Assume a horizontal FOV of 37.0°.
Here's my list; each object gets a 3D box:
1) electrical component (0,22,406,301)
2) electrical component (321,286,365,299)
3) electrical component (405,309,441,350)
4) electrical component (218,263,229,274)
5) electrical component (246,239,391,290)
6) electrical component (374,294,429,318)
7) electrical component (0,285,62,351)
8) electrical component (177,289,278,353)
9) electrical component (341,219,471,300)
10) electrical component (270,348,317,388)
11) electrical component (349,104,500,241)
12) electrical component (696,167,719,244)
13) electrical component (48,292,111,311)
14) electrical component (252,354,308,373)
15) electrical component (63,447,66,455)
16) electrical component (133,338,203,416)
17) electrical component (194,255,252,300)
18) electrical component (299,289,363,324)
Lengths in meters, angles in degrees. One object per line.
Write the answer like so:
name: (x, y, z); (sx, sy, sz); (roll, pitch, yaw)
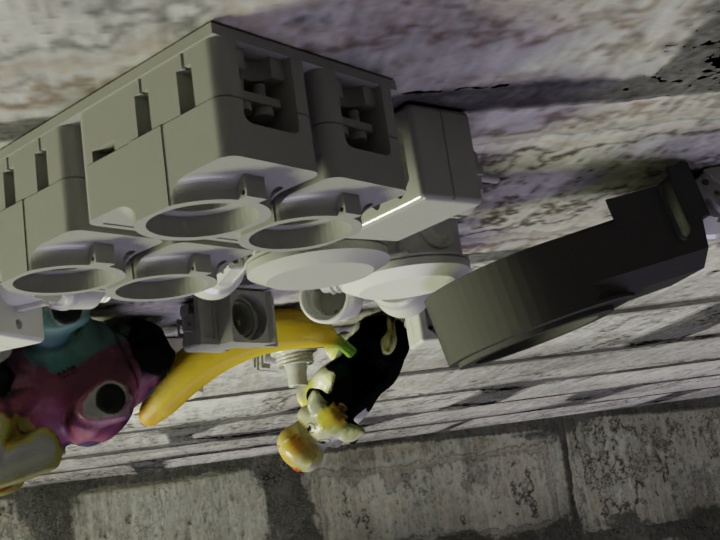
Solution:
electrical component: (-0.084, -0.034, 0.482); (0.186, 0.060, 0.105); (-19, 163, 39)
electrical component: (0.000, 0.000, 0.730); (0.078, 0.040, 0.040); (-11, 167, 12)
electrical component: (0.072, 0.045, 0.959); (0.066, 0.047, 0.076); (-5, 167, -14)
electrical component: (-0.107, -0.012, 0.609); (0.044, 0.044, 0.065); (4, 167, -42)
electrical component: (-0.025, -0.021, 0.600); (0.080, 0.051, 0.080); (-8, 167, -2)
electrical component: (0.028, 0.009, 0.775); (0.045, 0.045, 0.055); (-10, 167, 8)
electrical component: (-0.184, 0.004, 0.574); (0.077, 0.065, 0.047); (-12, 167, 17)
electrical component: (-0.105, 0.041, 0.843); (0.064, 0.042, 0.081); (-15, 166, 39)
electrical component: (0.026, -0.013, 0.663); (0.080, 0.051, 0.080); (-8, 167, -2)
electrical component: (-0.059, 0.074, 0.966); (0.048, 0.062, 0.048); (-8, 168, -2)
electrical component: (0.036, -0.045, 0.538); (0.077, 0.047, 0.066); (2, 164, -38)
electrical component: (0.227, -0.042, 0.694); (0.040, 0.040, 0.046); (-9, 162, 5)
electrical component: (-0.169, 0.008, 0.671); (0.035, 0.035, 0.061); (-20, 166, 42)
electrical component: (-0.077, 0.082, 1.045); (0.046, 0.040, 0.040); (6, 162, -28)
electrical component: (-0.277, 0.136, 0.911); (0.055, 0.047, 0.055); (-8, 167, -2)
electrical component: (-0.199, 0.105, 1.016); (0.108, 0.060, 0.108); (-8, 167, -2)
electrical component: (-0.084, -0.008, 0.648); (0.040, 0.040, 0.046); (-1, 160, -29)
electrical component: (-0.020, 0.021, 0.816); (0.040, 0.040, 0.046); (-12, 172, 15)
